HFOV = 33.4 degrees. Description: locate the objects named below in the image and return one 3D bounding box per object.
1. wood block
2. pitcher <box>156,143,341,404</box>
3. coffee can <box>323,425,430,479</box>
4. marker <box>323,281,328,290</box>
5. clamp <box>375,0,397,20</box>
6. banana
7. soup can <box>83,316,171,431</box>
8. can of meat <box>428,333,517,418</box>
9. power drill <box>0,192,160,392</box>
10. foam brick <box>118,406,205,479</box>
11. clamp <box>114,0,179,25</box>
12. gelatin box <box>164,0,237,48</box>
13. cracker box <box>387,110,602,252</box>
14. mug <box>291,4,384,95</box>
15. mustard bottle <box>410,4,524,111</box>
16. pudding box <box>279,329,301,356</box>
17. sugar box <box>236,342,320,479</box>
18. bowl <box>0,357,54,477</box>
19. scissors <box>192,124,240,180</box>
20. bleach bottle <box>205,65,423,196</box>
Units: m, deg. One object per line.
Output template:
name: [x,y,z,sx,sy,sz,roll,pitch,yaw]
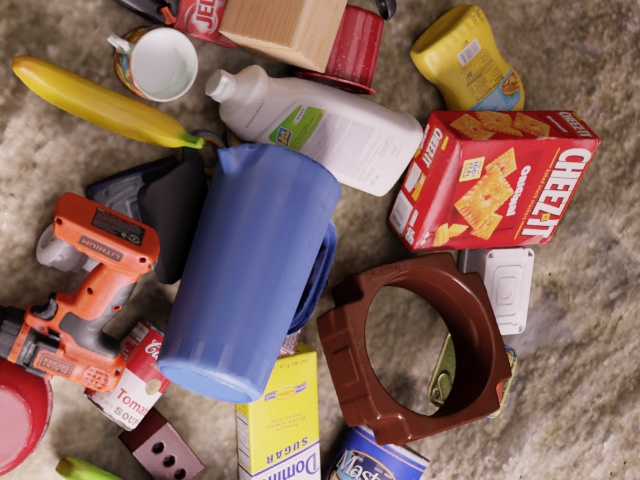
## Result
wood block: [-0.018,-0.288,1.079,0.090,0.091,0.206,20,88,-68]
pitcher: [-0.067,0.038,1.066,0.149,0.145,0.242,18,69,-2]
coffee can: [0.054,0.300,1.280,0.102,0.103,0.140,33,85,-31]
marker: [-0.008,0.002,1.221,0.020,0.020,0.121,-18,110,-25]
clamp: [0.050,-0.326,1.163,0.120,0.039,0.171,18,93,-33]
banana: [-0.210,-0.134,1.046,0.197,0.070,0.037,21,73,-23]
soup can: [-0.192,0.141,1.123,0.068,0.069,0.102,43,80,-30]
can of meat: [0.196,0.173,1.359,0.083,0.058,0.102,17,94,-34]
power drill: [-0.250,0.048,1.024,0.184,0.057,0.188,23,118,-16]
foam brick: [-0.173,0.232,1.165,0.053,0.051,0.078,-41,119,-15]
clamp: [-0.189,-0.310,1.033,0.164,0.036,0.210,-40,115,-15]
gelatin box: [-0.111,-0.250,1.095,0.073,0.030,0.089,13,95,-31]
cracker box: [0.205,-0.069,1.259,0.213,0.072,0.164,-3,131,-29]
mug: [0.011,-0.209,1.147,0.117,0.093,0.081,12,91,-7]
mustard bottle: [0.190,-0.178,1.267,0.096,0.058,0.191,-44,119,-13]
pudding box: [-0.057,0.058,1.164,0.090,0.039,0.113,33,59,-35]
sugar box: [-0.049,0.214,1.235,0.093,0.048,0.176,-11,106,-27]
bowl: [-0.337,0.178,1.057,0.161,0.055,0.162,-7,106,-28]
scissors: [-0.091,-0.047,1.163,0.096,0.016,0.202,-17,112,-28]
bleach bottle: [-0.010,-0.130,1.141,0.250,0.068,0.103,21,108,-37]
